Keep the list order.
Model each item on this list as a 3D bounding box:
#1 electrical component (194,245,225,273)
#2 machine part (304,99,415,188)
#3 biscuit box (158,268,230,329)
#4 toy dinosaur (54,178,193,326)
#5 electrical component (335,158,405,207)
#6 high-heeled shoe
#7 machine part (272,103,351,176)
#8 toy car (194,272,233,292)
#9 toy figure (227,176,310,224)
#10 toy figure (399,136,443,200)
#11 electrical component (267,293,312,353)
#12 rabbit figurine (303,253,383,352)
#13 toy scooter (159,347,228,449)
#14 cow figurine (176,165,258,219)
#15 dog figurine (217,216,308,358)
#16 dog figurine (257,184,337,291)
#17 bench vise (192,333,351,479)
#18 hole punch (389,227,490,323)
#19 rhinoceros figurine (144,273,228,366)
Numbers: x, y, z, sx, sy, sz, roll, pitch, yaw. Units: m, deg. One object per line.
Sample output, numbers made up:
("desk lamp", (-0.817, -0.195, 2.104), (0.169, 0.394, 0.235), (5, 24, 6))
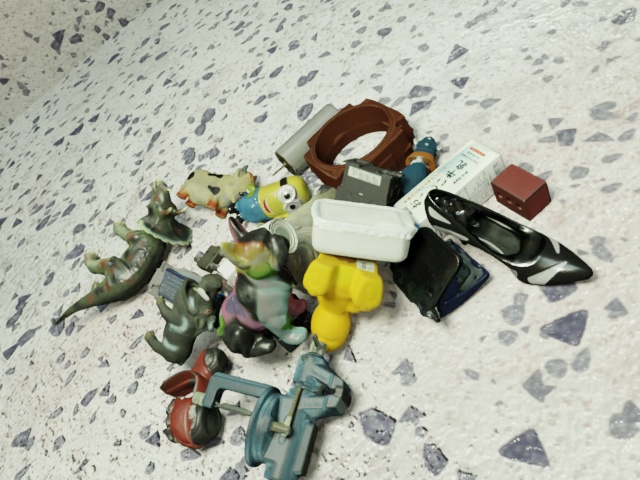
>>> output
("electrical component", (-0.240, 0.040, 1.192), (0.094, 0.021, 0.063), (15, 64, 41))
("machine part", (0.081, -0.194, 1.131), (0.201, 0.087, 0.202), (-43, 42, -5))
("biscuit box", (-0.218, 0.118, 1.038), (0.203, 0.059, 0.062), (23, 97, 28))
("toy dinosaur", (-0.440, 0.057, 1.250), (0.192, 0.131, 0.405), (16, 71, 41))
("electrical component", (0.088, -0.074, 0.997), (0.115, 0.134, 0.058), (27, 27, 33))
("high-heeled shoe", (0.275, -0.014, 0.807), (0.249, 0.145, 0.086), (16, 66, 43))
("machine part", (-0.019, -0.229, 1.232), (0.243, 0.079, 0.079), (-44, 43, -5))
("toy car", (-0.227, 0.095, 1.118), (0.202, 0.053, 0.089), (-11, 53, 24))
("toy figure", (-0.110, -0.088, 1.170), (0.180, 0.082, 0.089), (-15, 51, 25))
("toy figure", (0.187, -0.135, 1.031), (0.154, 0.064, 0.058), (-62, 10, -30))
("electrical component", (-0.066, 0.160, 0.957), (0.119, 0.047, 0.075), (-43, 43, -4))
("rabbit figurine", (0.022, 0.096, 0.892), (0.122, 0.173, 0.162), (8, 19, -8))
("toy scooter", (-0.234, 0.282, 0.948), (0.135, 0.075, 0.184), (-18, 44, 21))
("cow figurine", (-0.231, -0.121, 1.270), (0.195, 0.085, 0.127), (16, 75, 27))
("dog figurine", (-0.116, 0.073, 0.865), (0.192, 0.219, 0.108), (-19, 31, 17))
("dog figurine", (-0.003, -0.006, 1.032), (0.190, 0.121, 0.172), (-30, 76, -17))
("bench vise", (-0.082, 0.248, 0.831), (0.241, 0.128, 0.223), (8, 75, 19))
("hole punch", (0.192, 0.055, 0.862), (0.115, 0.092, 0.142), (-60, 43, 20))
("rhinoceros figurine", (-0.239, 0.140, 0.972), (0.112, 0.073, 0.190), (37, 106, 26))
